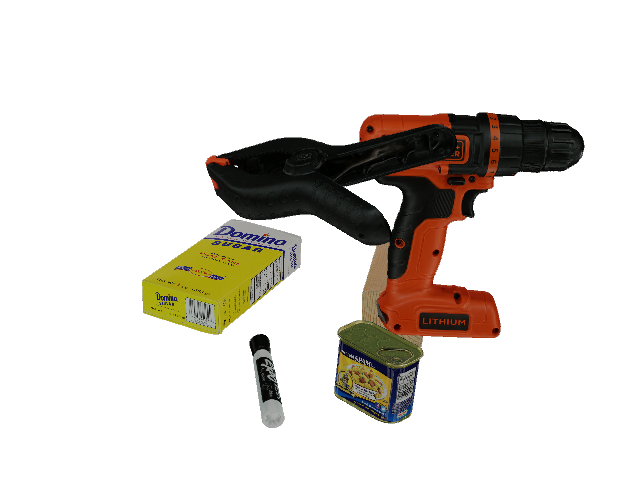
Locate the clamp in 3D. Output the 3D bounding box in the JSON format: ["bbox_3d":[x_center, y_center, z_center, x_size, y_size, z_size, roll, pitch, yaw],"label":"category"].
[{"bbox_3d":[-0.005,-0.035,0.695,0.172,0.039,0.120,-4,27,25],"label":"clamp"}]

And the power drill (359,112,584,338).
[{"bbox_3d":[0.120,-0.014,0.890,0.184,0.188,0.057,2,15,-1],"label":"power drill"}]

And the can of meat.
[{"bbox_3d":[0.065,0.153,1.234,0.102,0.084,0.057,25,31,37],"label":"can of meat"}]

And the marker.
[{"bbox_3d":[-0.048,0.118,0.926,0.020,0.020,0.121,0,28,-10],"label":"marker"}]

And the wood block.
[{"bbox_3d":[0.121,0.078,1.641,0.091,0.090,0.206,3,22,8],"label":"wood block"}]

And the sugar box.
[{"bbox_3d":[-0.100,0.034,1.128,0.093,0.048,0.176,15,31,22],"label":"sugar box"}]
